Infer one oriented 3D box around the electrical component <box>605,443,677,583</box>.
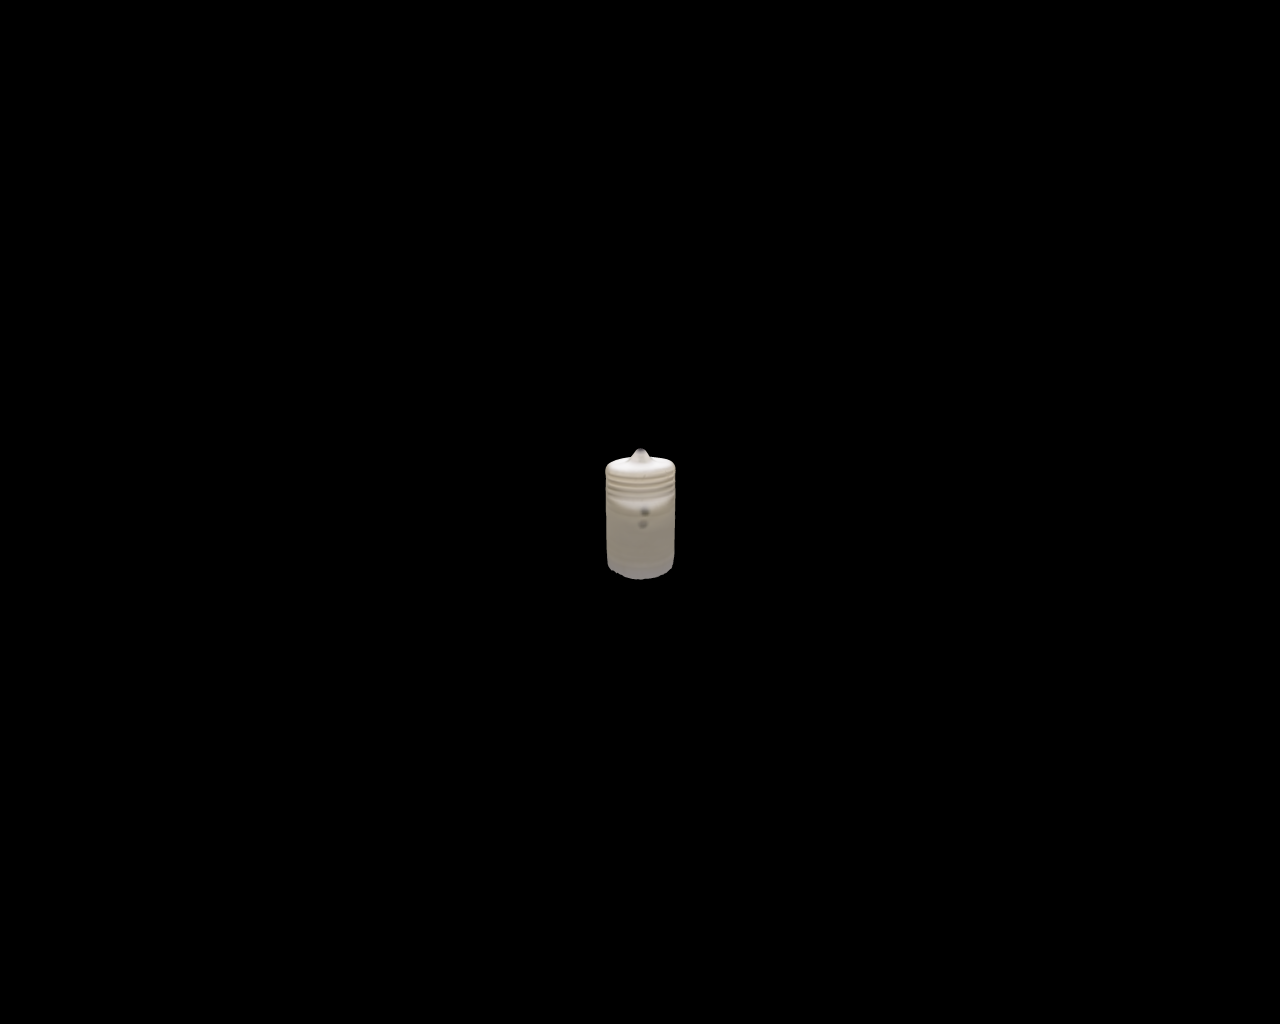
[{"bbox_3d":[0.001,-0.003,0.650,0.043,0.080,0.043,0,26,0],"label":"electrical component"}]
